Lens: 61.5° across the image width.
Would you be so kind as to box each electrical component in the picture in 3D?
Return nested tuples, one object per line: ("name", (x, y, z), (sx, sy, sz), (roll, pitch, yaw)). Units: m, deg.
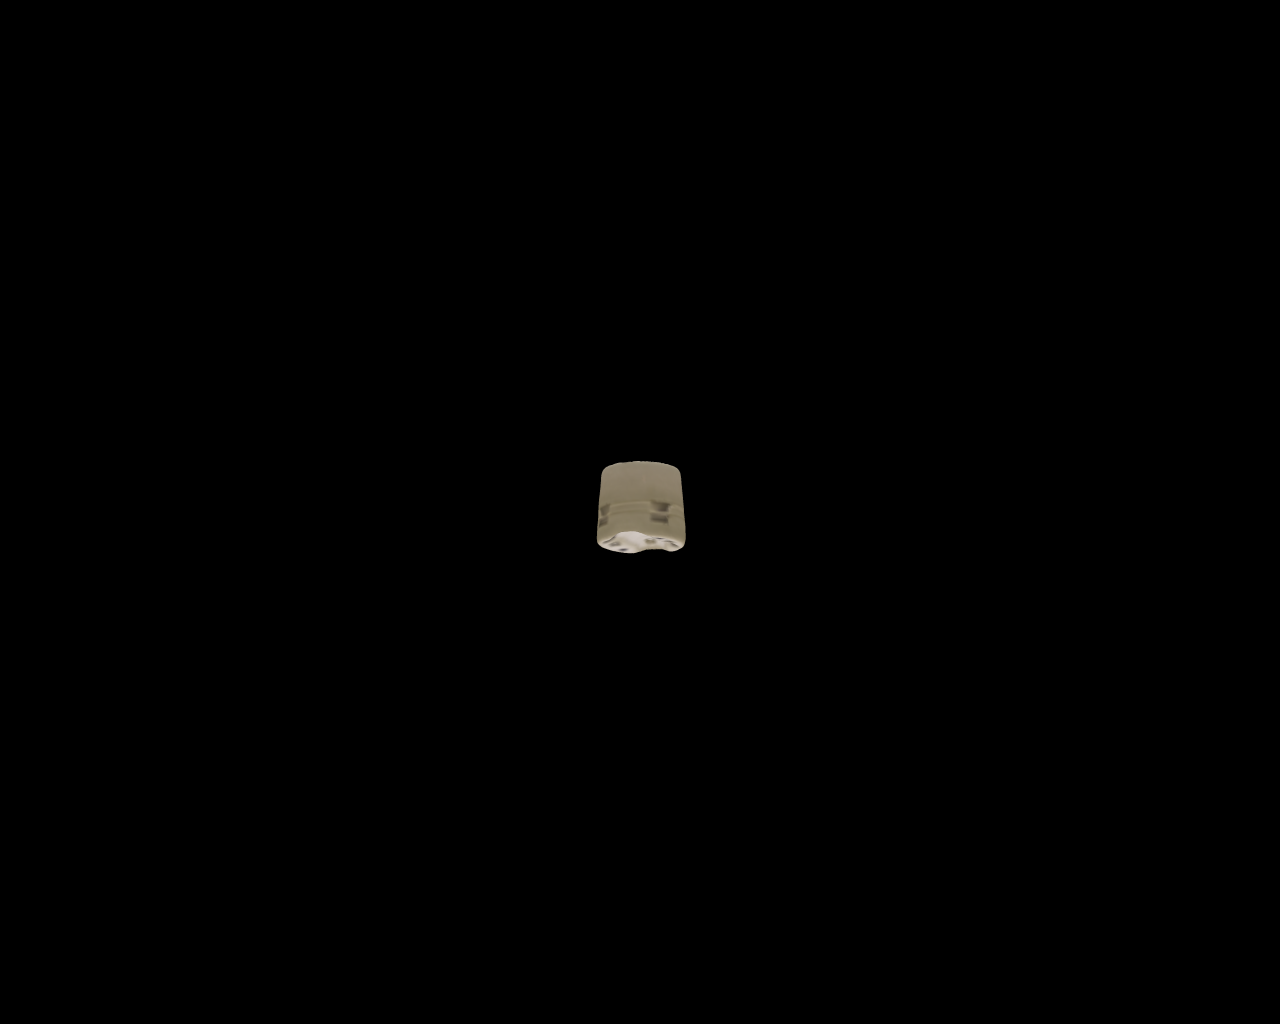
("electrical component", (0.001, -0.003, 0.650), (0.055, 0.047, 0.055), (0, -14, 0))
